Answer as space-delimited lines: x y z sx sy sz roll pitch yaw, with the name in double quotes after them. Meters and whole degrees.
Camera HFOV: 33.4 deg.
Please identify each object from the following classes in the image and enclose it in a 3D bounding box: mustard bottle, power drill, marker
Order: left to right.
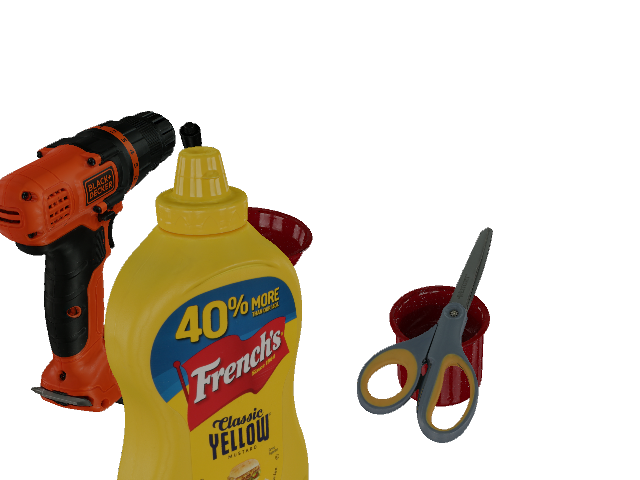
-0.156 0.012 0.764 0.057 0.188 0.184 8 25 25 "power drill"
-0.112 -0.061 0.982 0.020 0.020 0.121 0 -42 4 "marker"
-0.052 0.051 0.496 0.096 0.192 0.058 -14 22 -35 "mustard bottle"

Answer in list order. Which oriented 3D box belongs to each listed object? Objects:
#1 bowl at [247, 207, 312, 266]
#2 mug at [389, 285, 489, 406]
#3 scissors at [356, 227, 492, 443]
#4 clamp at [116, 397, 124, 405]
-0.092 0.014 1.320 0.162 0.055 0.162 3 25 -2 "bowl"
0.116 0.095 1.023 0.093 0.081 0.117 5 37 14 "mug"
0.081 0.063 0.804 0.096 0.201 0.016 1 -43 9 "scissors"
-0.090 0.143 0.929 0.164 0.036 0.210 -6 18 -39 "clamp"
